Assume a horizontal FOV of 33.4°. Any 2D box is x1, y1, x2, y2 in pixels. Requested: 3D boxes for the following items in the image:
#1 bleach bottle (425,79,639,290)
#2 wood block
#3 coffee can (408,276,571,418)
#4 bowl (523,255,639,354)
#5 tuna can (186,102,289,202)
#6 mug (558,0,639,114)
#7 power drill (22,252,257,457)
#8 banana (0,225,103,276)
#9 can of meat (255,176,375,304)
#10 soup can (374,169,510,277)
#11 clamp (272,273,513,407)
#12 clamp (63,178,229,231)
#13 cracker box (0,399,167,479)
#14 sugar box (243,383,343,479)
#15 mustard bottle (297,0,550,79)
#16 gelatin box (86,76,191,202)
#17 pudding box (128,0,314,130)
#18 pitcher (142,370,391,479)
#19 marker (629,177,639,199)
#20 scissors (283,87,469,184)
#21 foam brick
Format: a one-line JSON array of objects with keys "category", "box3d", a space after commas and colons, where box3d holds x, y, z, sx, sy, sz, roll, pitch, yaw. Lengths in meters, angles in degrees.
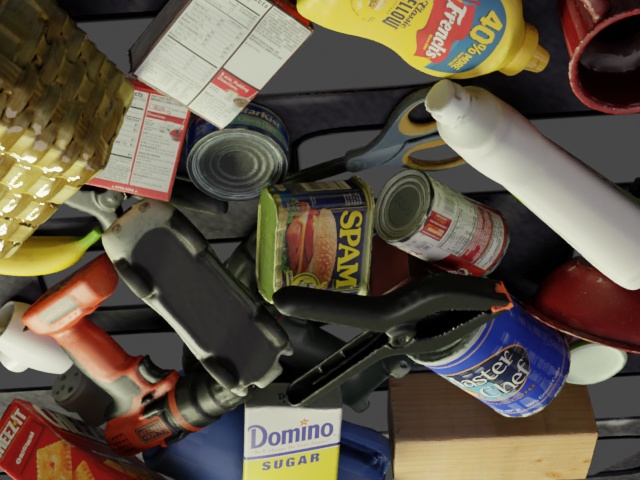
[{"category": "bleach bottle", "box3d": [0.178, -0.050, 0.849, 0.250, 0.103, 0.068, 30, 102, -36]}, {"category": "wood block", "box3d": [0.178, 0.198, 1.133, 0.206, 0.091, 0.090, -2, 137, 0]}, {"category": "coffee can", "box3d": [0.156, 0.096, 1.009, 0.103, 0.103, 0.140, -33, 132, 28]}, {"category": "bowl", "box3d": [0.269, 0.052, 0.965, 0.162, 0.162, 0.055, 8, 103, -12]}, {"category": "tuna can", "box3d": [-0.068, -0.071, 0.875, 0.086, 0.034, 0.086, -1, 137, -1]}, {"category": "mug", "box3d": [0.210, -0.158, 0.760, 0.093, 0.081, 0.117, -33, 130, 28]}, {"category": "power drill", "box3d": [-0.170, 0.106, 0.985, 0.185, 0.057, 0.187, -29, 104, 29]}, {"category": "banana", "box3d": [-0.294, -0.003, 0.939, 0.197, 0.037, 0.070, 10, 118, -15]}, {"category": "can of meat", "box3d": [-0.006, 0.001, 0.884, 0.083, 0.057, 0.102, -5, 113, -20]}, {"category": "soup can", "box3d": [0.104, -0.013, 0.910, 0.102, 0.068, 0.069, 24, 131, -37]}, {"category": "clamp", "box3d": [0.058, 0.066, 0.893, 0.210, 0.036, 0.164, -18, 144, -2]}, {"category": "clamp", "box3d": [-0.176, -0.035, 0.900, 0.171, 0.039, 0.120, 34, 110, -26]}, {"category": "cracker box", "box3d": [-0.210, 0.251, 1.073, 0.214, 0.072, 0.164, 28, 172, 32]}, {"category": "sugar box", "box3d": [-0.029, 0.222, 1.034, 0.093, 0.048, 0.176, 1, 119, -3]}, {"category": "mustard bottle", "box3d": [0.085, -0.165, 0.764, 0.191, 0.058, 0.096, 21, 133, -24]}, {"category": "gelatin box", "box3d": [-0.145, -0.082, 0.840, 0.073, 0.030, 0.089, 11, 108, -15]}, {"category": "pudding box", "box3d": [-0.073, -0.146, 0.784, 0.090, 0.039, 0.114, 30, 118, -29]}, {"category": "pitcher", "box3d": [-0.054, 0.221, 1.123, 0.242, 0.145, 0.149, 25, 95, -22]}, {"category": "marker", "box3d": [0.329, -0.041, 0.937, 0.121, 0.020, 0.020, 5, 136, -8]}, {"category": "scissors", "box3d": [0.036, -0.081, 0.882, 0.202, 0.016, 0.096, -6, 138, 3]}, {"category": "foam brick", "box3d": [0.079, 0.027, 0.955, 0.053, 0.078, 0.051, 32, 128, -32]}]
